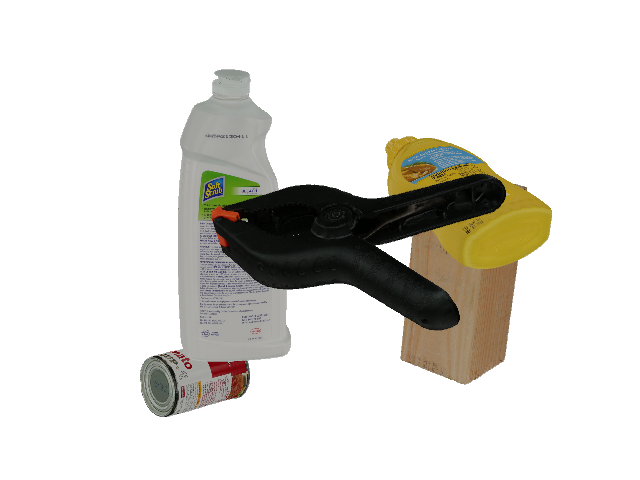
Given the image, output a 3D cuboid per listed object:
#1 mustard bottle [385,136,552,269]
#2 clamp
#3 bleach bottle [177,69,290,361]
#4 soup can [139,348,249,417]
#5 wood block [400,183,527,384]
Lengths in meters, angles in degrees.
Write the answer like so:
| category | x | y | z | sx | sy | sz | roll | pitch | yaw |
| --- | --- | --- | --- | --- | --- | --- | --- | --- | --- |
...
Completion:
| category | x | y | z | sx | sy | sz | roll | pitch | yaw |
| --- | --- | --- | --- | --- | --- | --- | --- | --- | --- |
| mustard bottle | 0.117 | -0.047 | 0.979 | 0.096 | 0.058 | 0.192 | -19 | 38 | -23 |
| clamp | 0.015 | 0.005 | 0.602 | 0.172 | 0.039 | 0.120 | -3 | 32 | 18 |
| bleach bottle | -0.072 | -0.021 | 0.921 | 0.102 | 0.251 | 0.068 | -2 | 22 | -15 |
| soup can | -0.137 | 0.150 | 1.165 | 0.102 | 0.068 | 0.069 | -9 | 6 | -43 |
| wood block | 0.156 | 0.038 | 1.168 | 0.090 | 0.206 | 0.090 | 18 | 24 | 35 |
